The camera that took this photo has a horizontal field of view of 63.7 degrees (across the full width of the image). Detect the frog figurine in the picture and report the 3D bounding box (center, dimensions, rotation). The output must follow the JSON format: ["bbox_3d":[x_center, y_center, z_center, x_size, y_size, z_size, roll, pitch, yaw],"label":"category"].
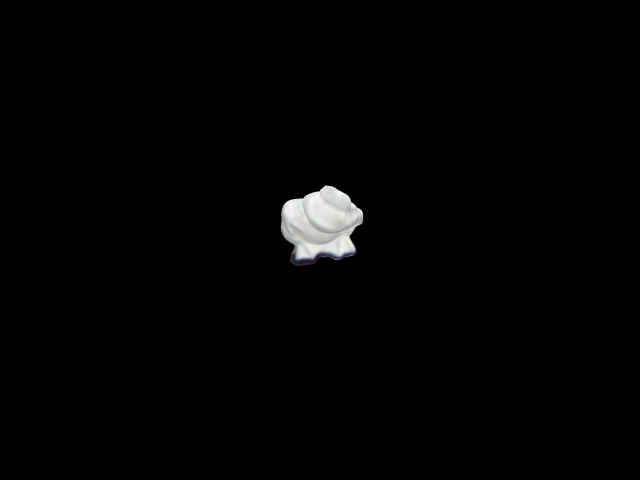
[{"bbox_3d":[0.003,-0.043,0.850,0.137,0.126,0.155,7,-42,6],"label":"frog figurine"}]
